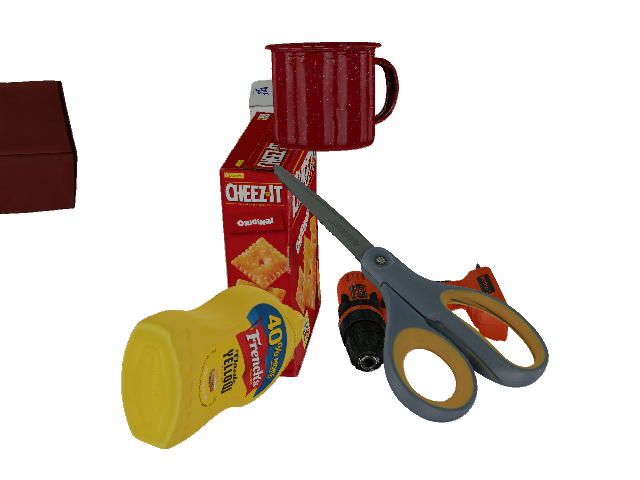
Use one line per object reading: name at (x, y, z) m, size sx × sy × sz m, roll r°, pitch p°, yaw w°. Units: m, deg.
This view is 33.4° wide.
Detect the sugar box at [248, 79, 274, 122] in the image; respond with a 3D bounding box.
sugar box at (-0.057, -0.088, 1.228) m, size 0.048 × 0.176 × 0.093 m, roll -4°, pitch 26°, yaw 1°

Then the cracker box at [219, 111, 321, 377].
cracker box at (-0.042, 0.001, 1.044) m, size 0.072 × 0.214 × 0.164 m, roll 3°, pitch 26°, yaw 8°

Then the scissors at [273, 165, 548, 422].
scissors at (0.028, 0.029, 0.589) m, size 0.202 × 0.016 × 0.096 m, roll 31°, pitch 51°, yaw 19°

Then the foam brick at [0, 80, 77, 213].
foam brick at (-0.195, -0.063, 0.716) m, size 0.051 × 0.078 × 0.053 m, roll -6°, pitch -43°, yaw -19°

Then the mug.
mug at (0.013, -0.118, 0.864) m, size 0.117 × 0.081 × 0.093 m, roll -9°, pitch 15°, yaw -32°

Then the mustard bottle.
mustard bottle at (-0.071, 0.086, 0.832) m, size 0.058 × 0.096 × 0.191 m, roll 12°, pitch 17°, yaw 30°

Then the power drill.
power drill at (0.113, 0.085, 1.208) m, size 0.187 × 0.057 × 0.184 m, roll -3°, pitch 27°, yaw -2°
